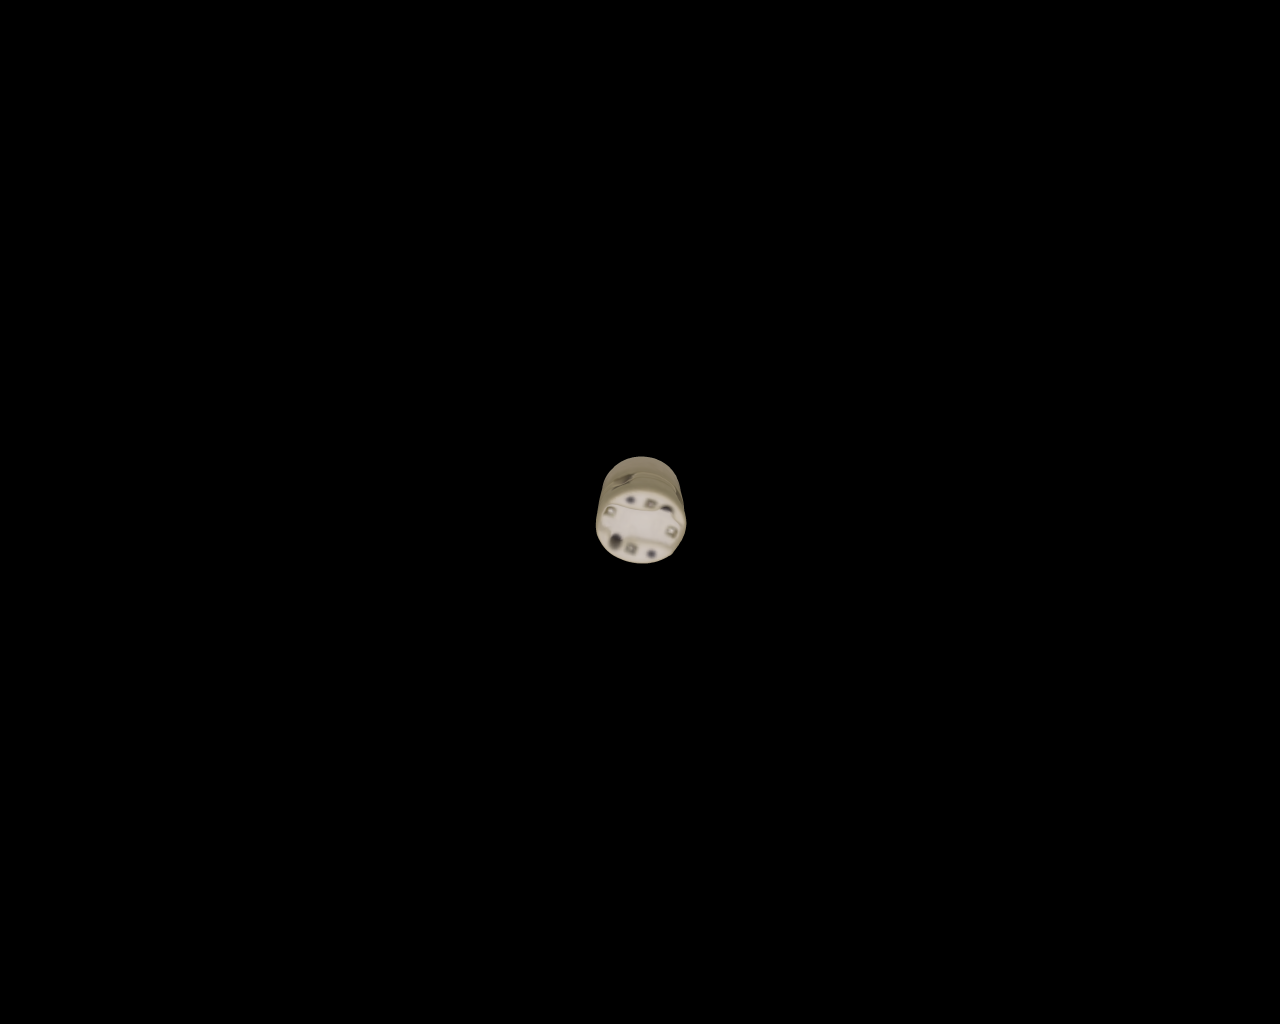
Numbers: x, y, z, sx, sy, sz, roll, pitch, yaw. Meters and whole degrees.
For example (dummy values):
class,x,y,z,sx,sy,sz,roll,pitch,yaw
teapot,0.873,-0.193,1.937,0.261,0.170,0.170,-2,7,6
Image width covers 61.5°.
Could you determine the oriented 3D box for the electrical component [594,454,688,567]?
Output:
class,x,y,z,sx,sy,sz,roll,pitch,yaw
electrical component,0.001,-0.003,0.650,0.055,0.055,0.047,0,31,0
